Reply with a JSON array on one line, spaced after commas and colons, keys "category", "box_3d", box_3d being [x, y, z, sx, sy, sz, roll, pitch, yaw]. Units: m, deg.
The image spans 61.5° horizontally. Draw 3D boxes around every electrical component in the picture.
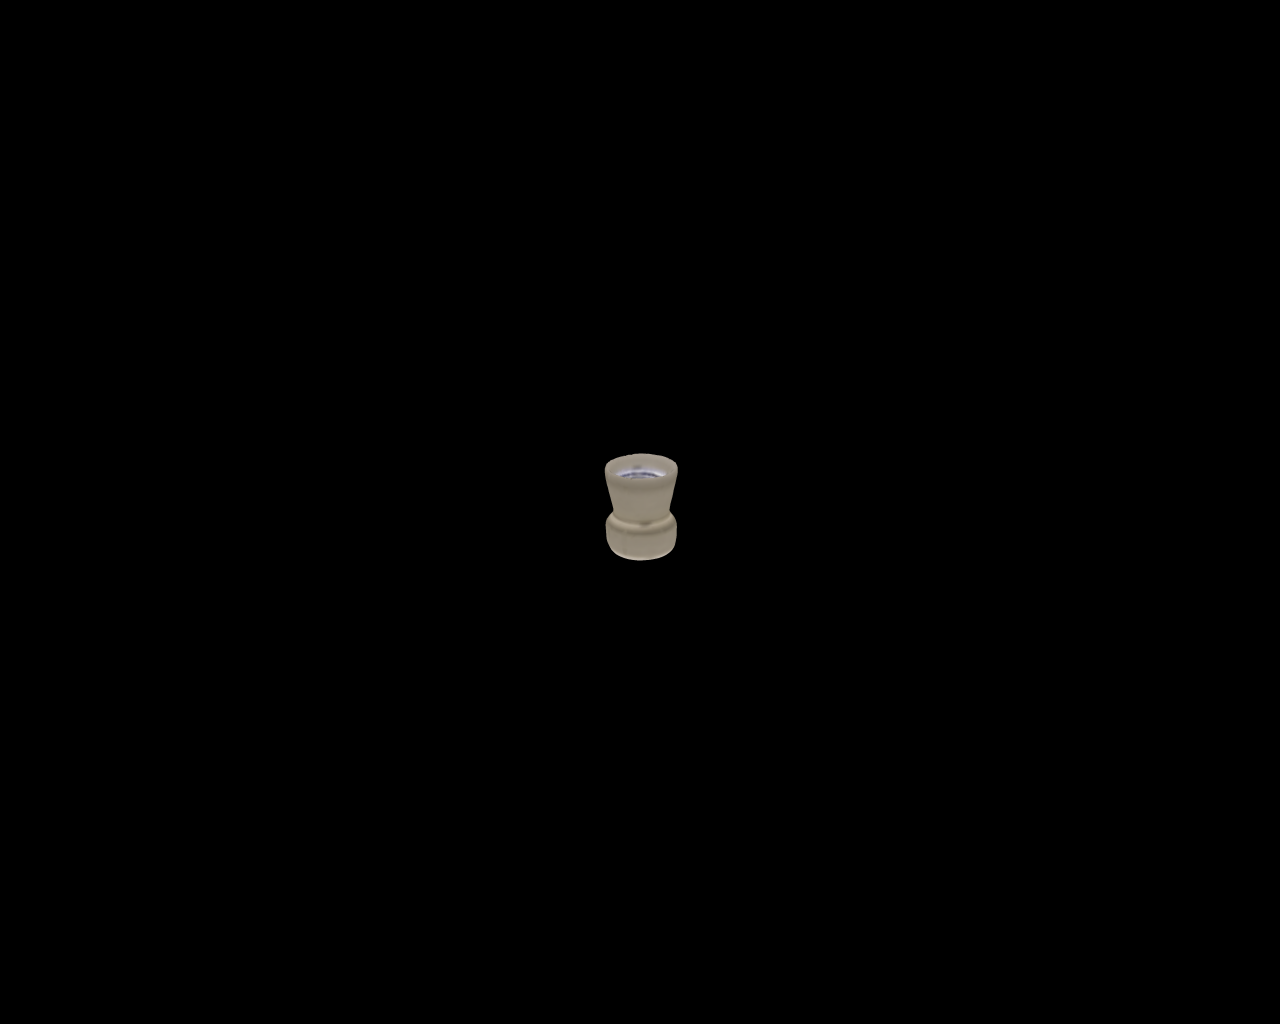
[{"category": "electrical component", "box_3d": [0.001, -0.003, 0.650, 0.045, 0.055, 0.045, 0, 23, 0]}]
